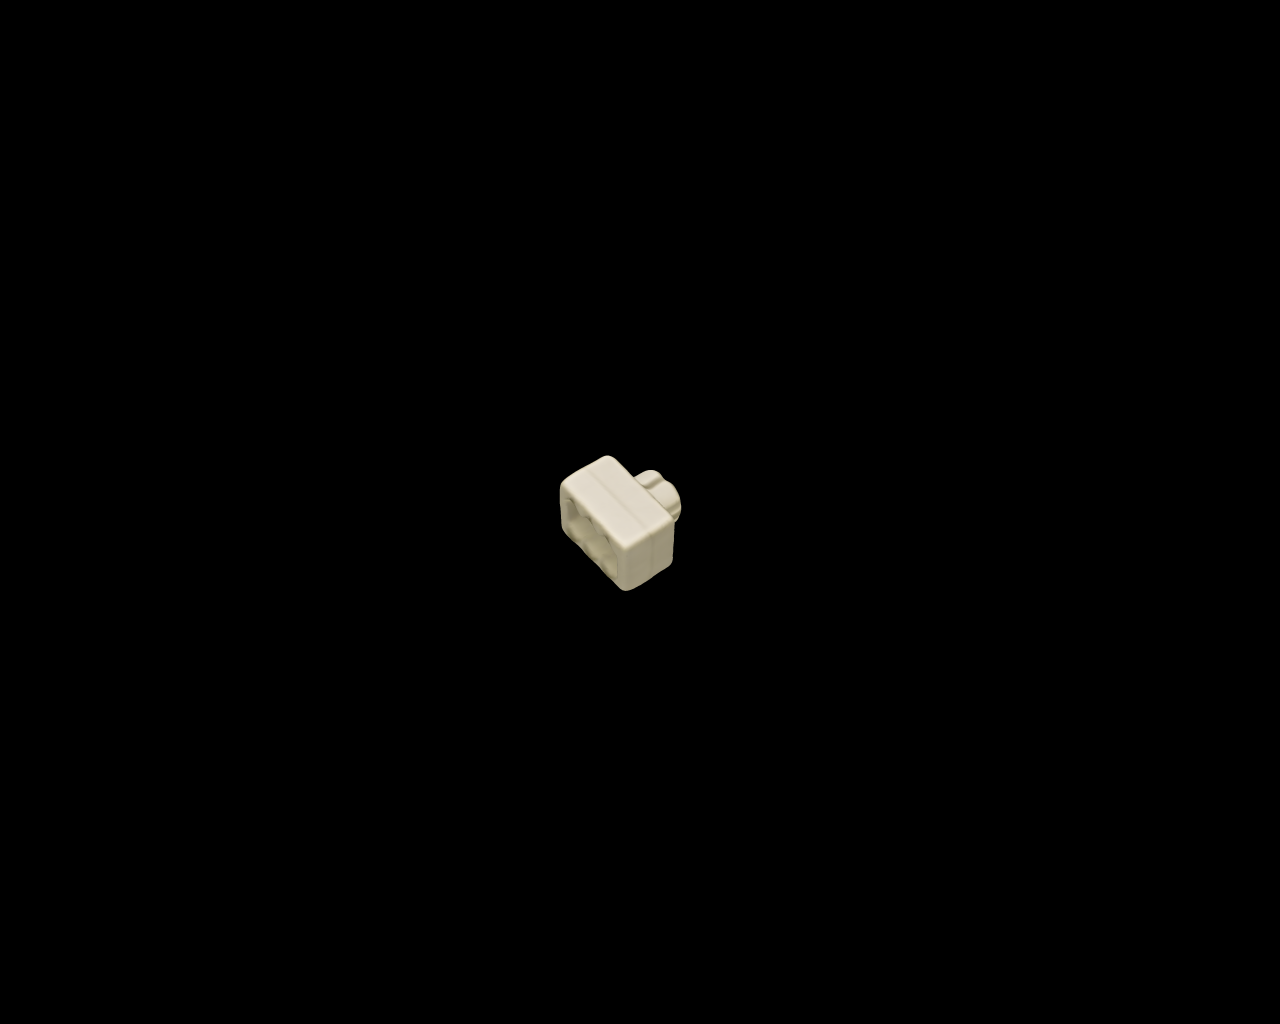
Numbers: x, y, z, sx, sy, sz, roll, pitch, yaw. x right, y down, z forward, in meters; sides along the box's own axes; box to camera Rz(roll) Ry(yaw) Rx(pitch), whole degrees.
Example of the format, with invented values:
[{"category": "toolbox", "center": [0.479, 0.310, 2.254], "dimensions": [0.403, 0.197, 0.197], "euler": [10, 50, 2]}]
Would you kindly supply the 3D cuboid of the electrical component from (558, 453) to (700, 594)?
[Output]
[{"category": "electrical component", "center": [0.001, -0.003, 0.650], "dimensions": [0.077, 0.066, 0.047], "euler": [-32, -32, -22]}]
